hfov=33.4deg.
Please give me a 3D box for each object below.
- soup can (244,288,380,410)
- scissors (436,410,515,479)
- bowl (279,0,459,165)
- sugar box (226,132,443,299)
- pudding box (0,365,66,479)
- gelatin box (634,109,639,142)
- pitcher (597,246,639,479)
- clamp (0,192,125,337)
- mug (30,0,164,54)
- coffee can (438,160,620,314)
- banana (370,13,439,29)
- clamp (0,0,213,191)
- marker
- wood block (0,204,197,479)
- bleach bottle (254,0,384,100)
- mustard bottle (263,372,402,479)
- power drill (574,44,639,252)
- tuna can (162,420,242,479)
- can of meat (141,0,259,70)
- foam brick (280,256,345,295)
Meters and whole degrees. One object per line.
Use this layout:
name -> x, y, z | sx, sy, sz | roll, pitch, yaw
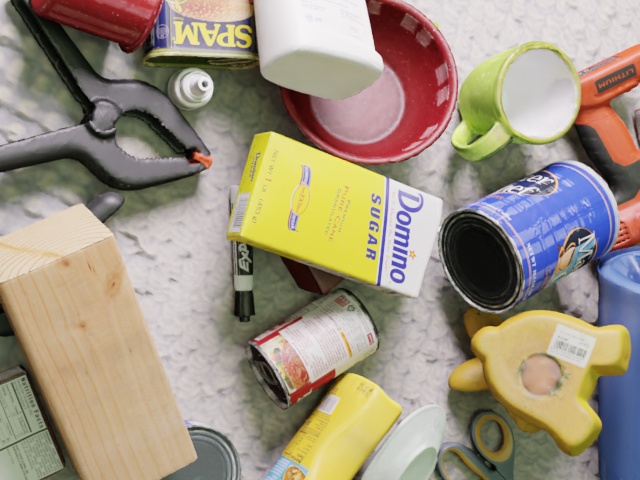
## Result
soup can -> -0.006, 0.095, 0.945 | 0.102, 0.069, 0.068 | -30, 103, -20
scissors -> 0.199, 0.243, 1.067 | 0.201, 0.016, 0.096 | 33, 79, -21
bowl -> 0.038, -0.136, 0.947 | 0.162, 0.055, 0.162 | 2, 76, -9
sugar box -> 0.015, -0.018, 0.904 | 0.176, 0.048, 0.093 | 19, 84, -23
pudding box -> -0.271, 0.163, 0.849 | 0.113, 0.039, 0.090 | -23, 100, -23
gelatin box -> 0.372, -0.101, 1.120 | 0.073, 0.030, 0.089 | -16, 101, -22
pitcher -> 0.337, 0.131, 1.049 | 0.149, 0.145, 0.243 | -12, 113, -26
clamp -> -0.226, 0.023, 0.861 | 0.171, 0.039, 0.120 | -4, 97, -26
mug -> -0.177, -0.212, 0.844 | 0.081, 0.117, 0.093 | 14, 130, -32
coffee can -> 0.195, -0.005, 0.994 | 0.140, 0.103, 0.103 | -25, 102, -33
banana -> 0.039, -0.262, 0.970 | 0.069, 0.037, 0.198 | -39, 108, -36
clamp -> -0.189, -0.090, 0.872 | 0.209, 0.036, 0.164 | 29, 72, -23
marker -> -0.068, 0.012, 0.941 | 0.020, 0.020, 0.121 | -3, 93, -23
wood block -> -0.179, 0.091, 0.829 | 0.090, 0.091, 0.206 | -25, 116, -18
bleach bottle -> -0.012, -0.248, 0.901 | 0.102, 0.068, 0.251 | 10, 64, -37
mustard bottle -> -0.011, 0.207, 0.931 | 0.058, 0.096, 0.191 | 42, 76, -16
power drill -> 0.329, -0.097, 1.062 | 0.184, 0.057, 0.187 | -24, 99, 1
tuna can -> -0.113, 0.200, 0.920 | 0.086, 0.034, 0.086 | -1, 92, -23
can of meat -> -0.099, -0.190, 0.900 | 0.102, 0.058, 0.084 | -2, 90, -24
foam brick -> -0.006, 0.001, 0.950 | 0.053, 0.051, 0.078 | -35, 105, -20
